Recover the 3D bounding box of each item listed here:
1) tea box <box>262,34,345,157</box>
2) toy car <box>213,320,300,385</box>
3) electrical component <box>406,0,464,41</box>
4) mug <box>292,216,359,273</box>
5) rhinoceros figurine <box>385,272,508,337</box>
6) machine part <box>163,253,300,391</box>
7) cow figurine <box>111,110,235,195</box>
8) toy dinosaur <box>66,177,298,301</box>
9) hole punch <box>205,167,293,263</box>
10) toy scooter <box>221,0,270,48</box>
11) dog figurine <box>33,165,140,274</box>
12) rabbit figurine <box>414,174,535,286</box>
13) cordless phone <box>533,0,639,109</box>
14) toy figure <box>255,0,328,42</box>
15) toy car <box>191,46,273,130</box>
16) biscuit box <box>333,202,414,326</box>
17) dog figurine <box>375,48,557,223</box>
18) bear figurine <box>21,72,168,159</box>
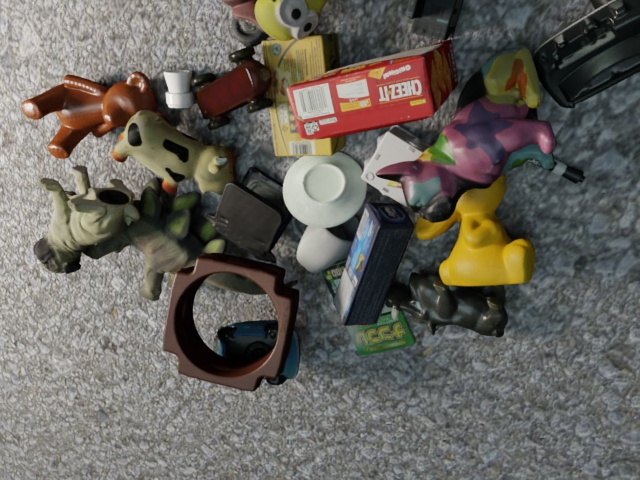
[{"bbox_3d":[-0.022,-0.213,0.797,0.098,0.068,0.169,4,111,20],"label":"tea box"},{"bbox_3d":[-0.108,0.195,0.976,0.162,0.103,0.109,0,95,10],"label":"toy car"},{"bbox_3d":[0.146,-0.291,0.669,0.048,0.119,0.074,19,114,14],"label":"electrical component"},{"bbox_3d":[-0.002,-0.003,0.871,0.109,0.081,0.107,36,127,2],"label":"mug"},{"bbox_3d":[0.197,0.098,0.841,0.191,0.073,0.112,12,126,15],"label":"rhinoceros figurine"},{"bbox_3d":[-0.143,0.129,0.881,0.201,0.087,0.201,12,96,6],"label":"machine part"},{"bbox_3d":[-0.225,-0.140,0.884,0.195,0.085,0.127,33,129,-22],"label":"cow figurine"},{"bbox_3d":[-0.269,0.010,0.971,0.472,0.105,0.198,28,115,4],"label":"toy dinosaur"},{"bbox_3d":[-0.105,-0.046,0.890,0.142,0.092,0.115,31,126,1],"label":"hole punch"},{"bbox_3d":[-0.110,-0.380,0.760,0.135,0.075,0.184,-41,89,21],"label":"toy scooter"},{"bbox_3d":[-0.397,-0.008,0.922,0.172,0.121,0.190,29,121,19],"label":"dog figurine"},{"bbox_3d":[0.225,-0.023,0.769,0.163,0.122,0.173,-1,97,32],"label":"rabbit figurine"},{"bbox_3d":[0.316,-0.268,0.646,0.147,0.089,0.184,-28,88,29],"label":"cordless phone"},{"bbox_3d":[-0.015,-0.346,0.712,0.082,0.089,0.180,29,90,-29],"label":"toy figure"},{"bbox_3d":[-0.135,-0.226,0.819,0.202,0.053,0.089,-3,113,56],"label":"toy car"},{"bbox_3d":[0.079,0.040,0.823,0.063,0.059,0.202,1,127,-22],"label":"biscuit box"},{"bbox_3d":[0.179,-0.128,0.693,0.219,0.108,0.191,-15,82,15],"label":"dog figurine"},{"bbox_3d":[-0.372,-0.212,0.908,0.196,0.132,0.120,9,137,23],"label":"bear figurine"}]
